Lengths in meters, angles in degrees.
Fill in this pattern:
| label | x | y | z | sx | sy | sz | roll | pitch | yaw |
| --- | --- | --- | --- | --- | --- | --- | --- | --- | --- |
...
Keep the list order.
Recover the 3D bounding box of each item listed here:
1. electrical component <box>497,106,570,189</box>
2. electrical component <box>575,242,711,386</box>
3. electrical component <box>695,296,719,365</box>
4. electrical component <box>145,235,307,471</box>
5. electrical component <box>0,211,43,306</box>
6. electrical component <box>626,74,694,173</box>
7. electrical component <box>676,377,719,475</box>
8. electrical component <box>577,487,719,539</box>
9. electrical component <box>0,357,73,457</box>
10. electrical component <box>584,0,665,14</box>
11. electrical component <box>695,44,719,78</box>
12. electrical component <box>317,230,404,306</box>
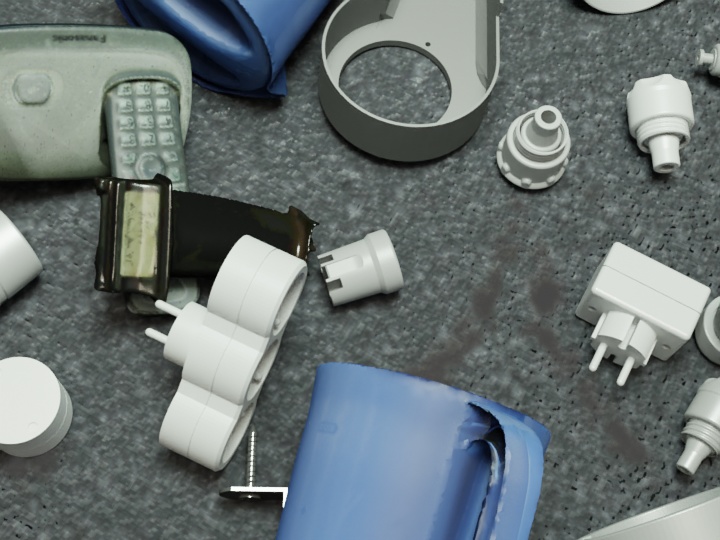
| label | x | y | z | sx | sy | sz | roll | pitch | yaw |
| --- | --- | --- | --- | --- | --- | --- | --- | --- | --- |
| electrical component | 0.118 | -0.085 | 0.709 | 0.048 | 0.062 | 0.048 | 1 | 68 | -3 |
| electrical component | 0.169 | 0.035 | 0.672 | 0.066 | 0.047 | 0.076 | 28 | 69 | 8 |
| electrical component | 0.239 | 0.033 | 0.672 | 0.045 | 0.055 | 0.045 | 1 | 68 | -3 |
| electrical component | -0.089 | 0.042 | 0.624 | 0.074 | 0.052 | 0.138 | 25 | 107 | 7 |
| electrical component | -0.230 | -0.005 | 0.664 | 0.047 | 0.055 | 0.055 | -39 | 75 | -20 |
| electrical component | 0.205 | -0.097 | 0.729 | 0.043 | 0.043 | 0.062 | 0 | 70 | -3 |
| electrical component | 0.213 | 0.097 | 0.657 | 0.035 | 0.035 | 0.061 | 34 | 73 | 10 |
| electrical component | 0.180 | 0.161 | 0.593 | 0.108 | 0.108 | 0.060 | -17 | 76 | -10 |
| electrical component | -0.242 | 0.079 | 0.618 | 0.138 | 0.073 | 0.052 | -6 | 69 | -5 |
| electrical component | 0.192 | -0.238 | 0.759 | 0.099 | 0.099 | 0.064 | -9 | 63 | -7 |
| electrical component | 0.276 | -0.144 | 0.753 | 0.078 | 0.040 | 0.040 | 7 | 68 | 0 |
| electrical component | 0.000 | 0.000 | 0.682 | 0.046 | 0.040 | 0.040 | -18 | 70 | -4 |
